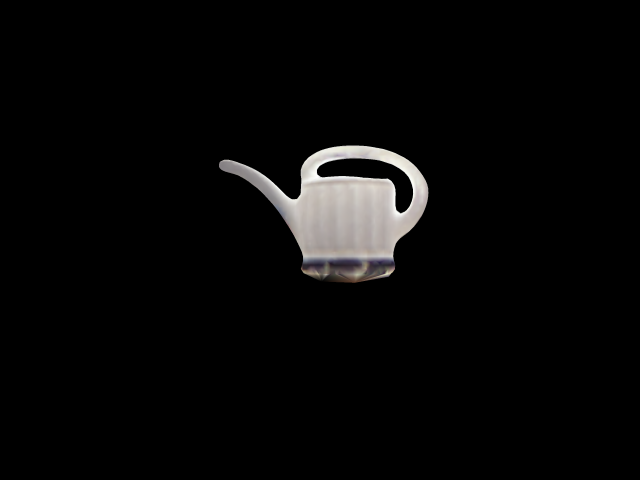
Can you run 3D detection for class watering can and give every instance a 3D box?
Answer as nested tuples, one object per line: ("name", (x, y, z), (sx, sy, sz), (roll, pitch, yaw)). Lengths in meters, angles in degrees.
("watering can", (0.003, -0.043, 0.850), (0.347, 0.225, 0.104), (0, -4, 7))
